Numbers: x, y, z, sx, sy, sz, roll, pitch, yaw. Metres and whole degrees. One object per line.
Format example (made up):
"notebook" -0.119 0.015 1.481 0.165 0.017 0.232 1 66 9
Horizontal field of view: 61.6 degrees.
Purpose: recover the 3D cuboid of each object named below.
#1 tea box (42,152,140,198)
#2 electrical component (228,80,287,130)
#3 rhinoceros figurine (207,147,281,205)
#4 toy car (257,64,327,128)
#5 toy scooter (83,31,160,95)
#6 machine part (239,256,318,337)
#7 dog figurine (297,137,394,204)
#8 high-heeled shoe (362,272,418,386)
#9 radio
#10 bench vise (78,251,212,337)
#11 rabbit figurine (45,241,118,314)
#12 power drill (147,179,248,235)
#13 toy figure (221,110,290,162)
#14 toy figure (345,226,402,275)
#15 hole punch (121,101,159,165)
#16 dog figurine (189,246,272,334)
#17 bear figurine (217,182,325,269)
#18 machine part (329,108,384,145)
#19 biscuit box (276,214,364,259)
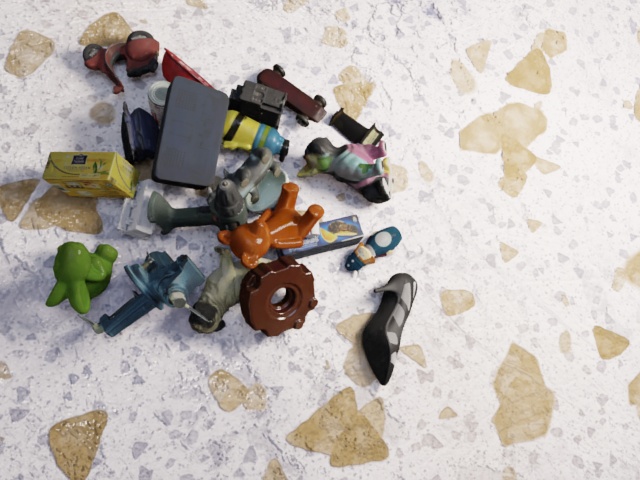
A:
"tea box" -0.493 -0.140 1.160 0.170 0.098 0.068 3 71 14
"electrical component" -0.154 -0.322 1.300 0.134 0.115 0.058 15 67 -6
"rhinoceros figurine" -0.180 -0.139 1.232 0.190 0.073 0.112 -46 50 -3
"toy car" -0.074 -0.361 1.359 0.202 0.053 0.089 37 72 6
"toy scooter" -0.466 -0.420 1.293 0.184 0.075 0.135 -19 77 -12
"machine part" -0.088 0.122 1.156 0.179 0.056 0.179 -13 116 -28
"dog figurine" 0.059 -0.168 1.303 0.219 0.191 0.108 1 51 20
"high-heeled shoe" 0.176 0.201 1.243 0.145 0.086 0.248 -1 90 -42
"radio" -0.287 -0.231 1.192 0.131 0.073 0.229 11 86 -22
"bench vise" -0.356 0.120 1.099 0.240 0.128 0.224 -40 46 -10
"rabbit figurine" -0.500 0.064 1.088 0.121 0.170 0.159 13 71 -6
"power drill" -0.258 -0.067 1.157 0.207 0.231 0.086 -5 66 5
"toy figure" -0.160 -0.249 1.291 0.180 0.082 0.089 17 102 -3
"toy figure" 0.124 0.021 1.281 0.154 0.057 0.064 -33 43 -16
"hole punch" -0.404 -0.232 1.230 0.092 0.116 0.142 -6 75 -21
"dog figurine" -0.185 0.121 1.180 0.172 0.121 0.190 14 86 -3
"bear figurine" -0.105 -0.029 1.122 0.120 0.131 0.196 44 35 22
"machine part" 0.092 -0.282 1.376 0.139 0.039 0.084 33 79 -1
"biscuit box" -0.003 -0.004 1.259 0.203 0.062 0.059 -14 74 -14
